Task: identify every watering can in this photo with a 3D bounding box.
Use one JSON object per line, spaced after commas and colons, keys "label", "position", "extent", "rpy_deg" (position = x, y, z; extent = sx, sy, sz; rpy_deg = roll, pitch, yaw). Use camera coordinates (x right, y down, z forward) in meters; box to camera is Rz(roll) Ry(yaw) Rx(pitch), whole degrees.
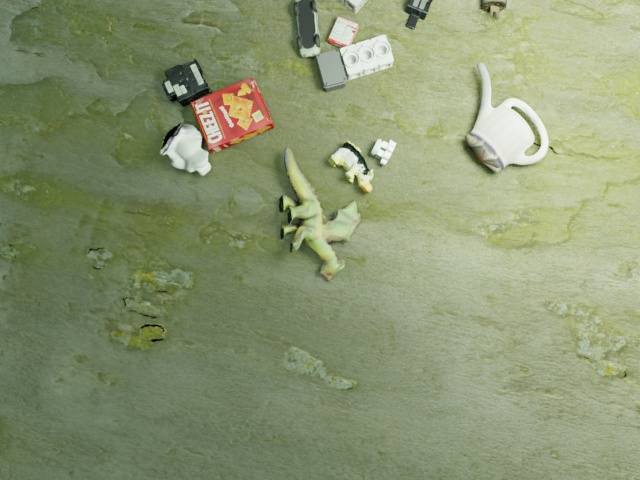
{"label": "watering can", "position": [0.536, -0.355, 1.575], "extent": [0.225, 0.103, 0.348], "rpy_deg": [-41, 87, -2]}

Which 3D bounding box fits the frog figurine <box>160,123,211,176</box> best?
{"label": "frog figurine", "position": [-0.404, -0.277, 1.597], "extent": [0.157, 0.123, 0.138], "rpy_deg": [35, 77, -33]}

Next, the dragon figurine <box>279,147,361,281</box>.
{"label": "dragon figurine", "position": [0.005, -0.079, 1.578], "extent": [0.243, 0.122, 0.411], "rpy_deg": [1, 87, -17]}
